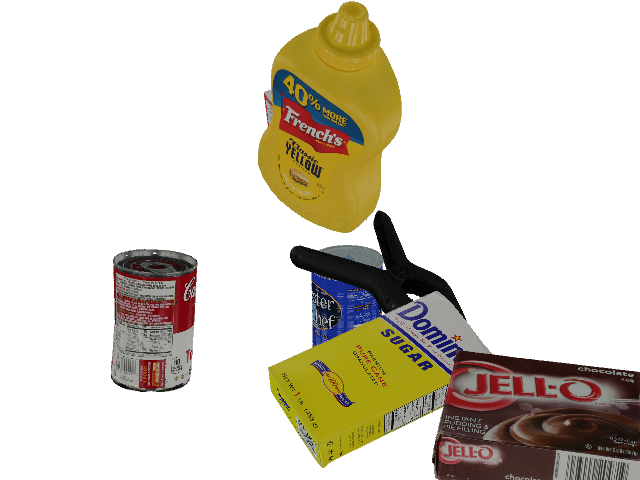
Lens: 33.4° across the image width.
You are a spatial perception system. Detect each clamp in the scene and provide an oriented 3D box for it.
[{"bbox_3d":[0.077,0.047,1.228,0.164,0.036,0.210,-18,49,-37],"label":"clamp"}]

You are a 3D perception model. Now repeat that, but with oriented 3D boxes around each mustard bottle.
[{"bbox_3d":[0.008,-0.089,0.732,0.058,0.096,0.192,-41,-18,-29],"label":"mustard bottle"}]

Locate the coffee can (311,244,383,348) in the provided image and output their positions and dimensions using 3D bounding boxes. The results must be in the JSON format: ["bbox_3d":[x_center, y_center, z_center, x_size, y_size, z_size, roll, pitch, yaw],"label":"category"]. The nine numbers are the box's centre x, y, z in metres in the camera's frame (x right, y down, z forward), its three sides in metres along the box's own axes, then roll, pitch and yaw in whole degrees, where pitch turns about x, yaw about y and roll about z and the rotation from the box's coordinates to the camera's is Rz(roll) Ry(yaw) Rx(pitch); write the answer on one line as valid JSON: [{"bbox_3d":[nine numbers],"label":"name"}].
[{"bbox_3d":[0.038,0.089,1.518,0.103,0.140,0.103,-1,21,0],"label":"coffee can"}]

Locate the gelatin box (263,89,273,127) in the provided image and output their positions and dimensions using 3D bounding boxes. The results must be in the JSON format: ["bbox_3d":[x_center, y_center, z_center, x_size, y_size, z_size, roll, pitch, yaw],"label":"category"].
[{"bbox_3d":[-0.005,-0.116,1.002,0.089,0.073,0.030,-21,46,-17],"label":"gelatin box"}]

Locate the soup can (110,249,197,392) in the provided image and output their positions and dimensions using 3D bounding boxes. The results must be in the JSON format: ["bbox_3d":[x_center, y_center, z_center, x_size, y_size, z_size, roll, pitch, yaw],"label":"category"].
[{"bbox_3d":[-0.137,0.065,0.871,0.068,0.102,0.068,4,15,-1],"label":"soup can"}]

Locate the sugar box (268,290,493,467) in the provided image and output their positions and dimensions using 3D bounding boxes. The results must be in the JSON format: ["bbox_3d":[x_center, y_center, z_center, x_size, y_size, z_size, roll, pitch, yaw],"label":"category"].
[{"bbox_3d":[0.054,0.116,0.926,0.176,0.048,0.093,-25,52,-16],"label":"sugar box"}]

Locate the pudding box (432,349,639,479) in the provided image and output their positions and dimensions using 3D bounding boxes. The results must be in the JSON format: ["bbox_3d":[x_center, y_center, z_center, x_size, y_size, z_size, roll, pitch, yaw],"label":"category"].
[{"bbox_3d":[0.127,0.106,0.615,0.113,0.039,0.090,8,28,11],"label":"pudding box"}]
